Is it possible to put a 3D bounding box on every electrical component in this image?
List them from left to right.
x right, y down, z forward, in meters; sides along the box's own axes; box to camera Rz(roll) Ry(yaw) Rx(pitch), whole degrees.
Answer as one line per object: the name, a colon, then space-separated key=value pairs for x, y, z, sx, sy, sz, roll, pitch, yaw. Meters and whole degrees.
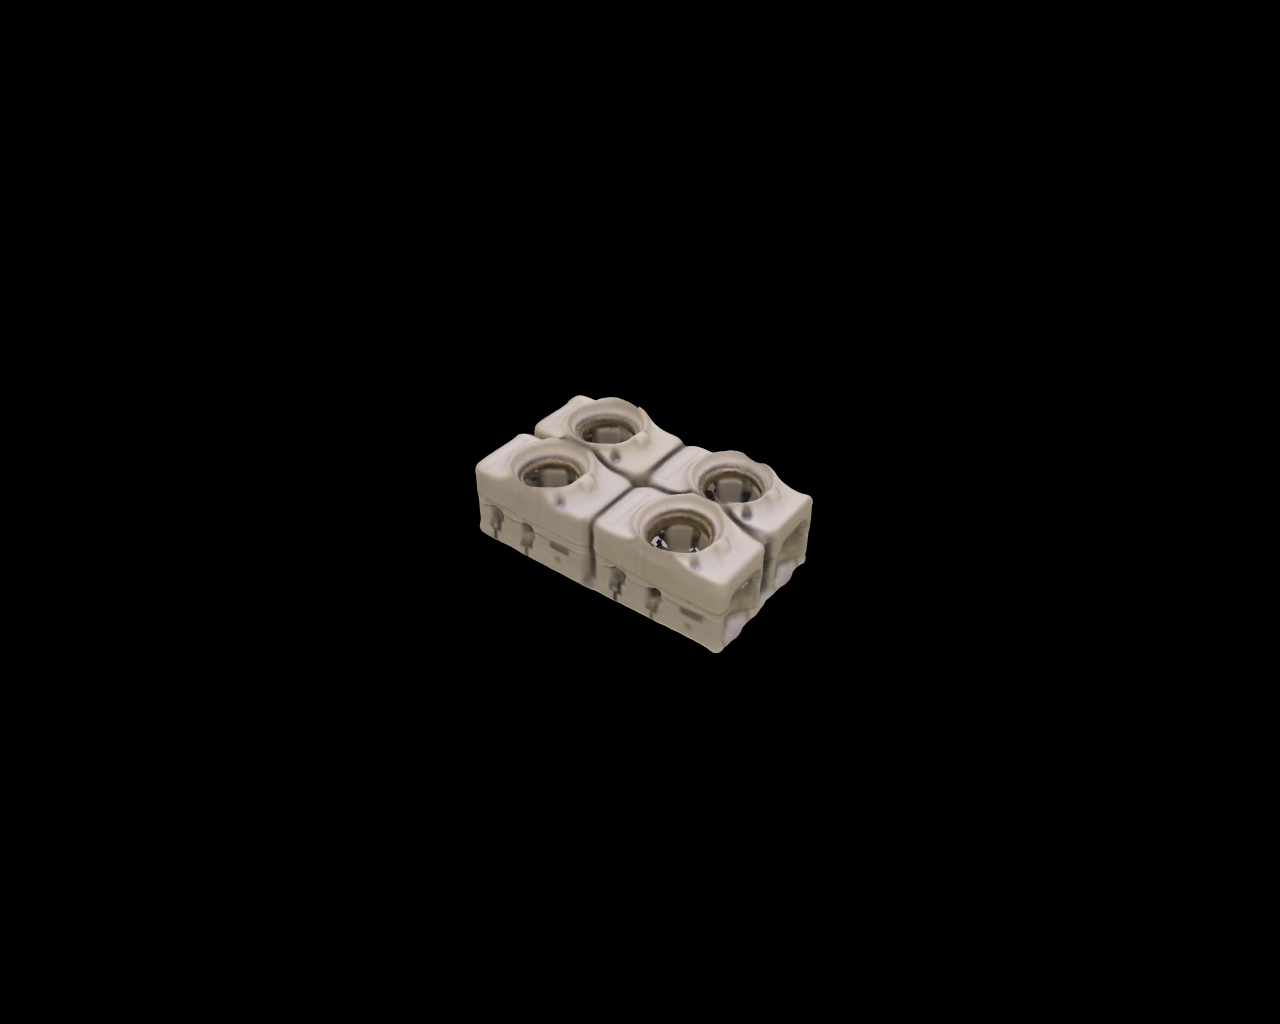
electrical component: x=0.001 y=-0.003 z=0.650 sx=0.186 sy=0.060 sz=0.106 roll=26 pitch=46 yaw=28
